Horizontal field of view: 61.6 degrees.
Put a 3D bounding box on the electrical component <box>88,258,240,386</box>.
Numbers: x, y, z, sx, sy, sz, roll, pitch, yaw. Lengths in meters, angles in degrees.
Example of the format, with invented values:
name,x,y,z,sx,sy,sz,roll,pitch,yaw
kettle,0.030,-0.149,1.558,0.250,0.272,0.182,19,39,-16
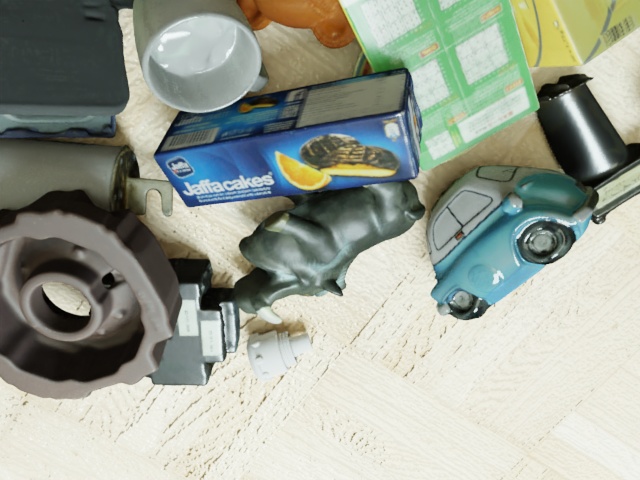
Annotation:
name,x,y,z,sx,sy,sz,roll,pitch,yaw
electrical component,-0.145,0.078,0.514,0.134,0.058,0.114,2,113,-1

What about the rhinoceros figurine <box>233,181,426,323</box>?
name,x,y,z,sx,sy,sz,roll,pitch,yaw
rhinoceros figurine,-0.001,-0.001,0.479,0.190,0.073,0.112,-33,122,11

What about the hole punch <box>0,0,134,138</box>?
name,x,y,z,sx,sy,sz,roll,pitch,yaw
hole punch,-0.211,-0.135,0.409,0.142,0.092,0.115,-5,81,-25

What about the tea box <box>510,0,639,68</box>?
name,x,y,z,sx,sy,sz,roll,pitch,yaw
tea box,0.152,-0.212,0.379,0.068,0.098,0.169,-35,106,4

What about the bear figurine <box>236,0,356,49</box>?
name,x,y,z,sx,sy,sz,roll,pitch,yaw
bear figurine,-0.015,-0.240,0.360,0.120,0.132,0.195,25,107,20

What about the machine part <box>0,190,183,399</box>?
name,x,y,z,sx,sy,sz,roll,pitch,yaw
machine part,-0.201,0.045,0.431,0.179,0.056,0.179,0,118,1

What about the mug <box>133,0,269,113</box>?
name,x,y,z,sx,sy,sz,roll,pitch,yaw
mug,-0.088,-0.158,0.402,0.109,0.107,0.081,7,139,-44

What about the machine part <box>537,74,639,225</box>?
name,x,y,z,sx,sy,sz,roll,pitch,yaw
machine part,0.236,-0.082,0.465,0.084,0.039,0.138,-37,109,22

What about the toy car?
name,x,y,z,sx,sy,sz,roll,pitch,yaw
toy car,0.148,-0.011,0.466,0.103,0.109,0.161,50,123,8

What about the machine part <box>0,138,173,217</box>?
name,x,y,z,sx,sy,sz,roll,pitch,yaw
machine part,-0.247,-0.048,0.455,0.243,0.079,0.079,4,111,-1

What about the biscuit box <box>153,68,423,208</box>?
name,x,y,z,sx,sy,sz,roll,pitch,yaw
biscuit box,-0.025,-0.075,0.420,0.203,0.059,0.062,-5,136,20
